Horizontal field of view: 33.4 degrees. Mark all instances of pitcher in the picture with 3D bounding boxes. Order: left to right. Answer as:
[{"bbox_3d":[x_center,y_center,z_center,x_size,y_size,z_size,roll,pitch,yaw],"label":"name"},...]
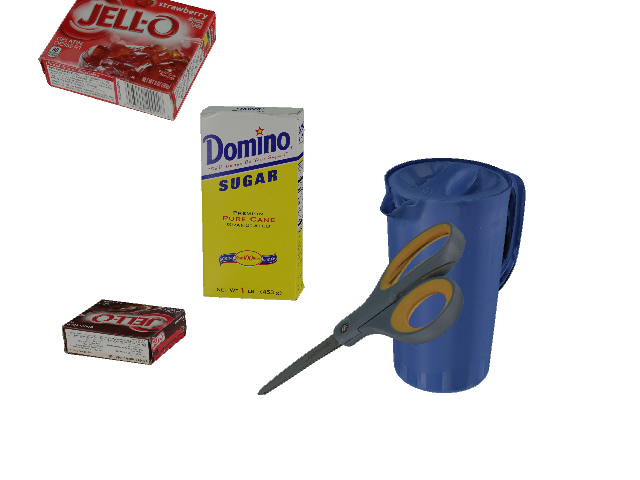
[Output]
[{"bbox_3d":[0.144,0.037,1.169,0.149,0.243,0.145,3,24,10],"label":"pitcher"}]

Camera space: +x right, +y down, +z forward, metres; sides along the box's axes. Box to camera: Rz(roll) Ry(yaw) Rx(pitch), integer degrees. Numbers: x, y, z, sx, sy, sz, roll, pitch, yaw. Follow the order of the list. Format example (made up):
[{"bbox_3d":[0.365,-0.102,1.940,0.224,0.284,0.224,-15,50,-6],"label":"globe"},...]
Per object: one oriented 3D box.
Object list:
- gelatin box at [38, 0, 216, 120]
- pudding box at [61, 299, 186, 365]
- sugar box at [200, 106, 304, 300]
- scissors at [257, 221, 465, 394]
[{"bbox_3d":[-0.119,-0.121,0.668,0.089,0.073,0.030,17,-32,8],"label":"gelatin box"},{"bbox_3d":[-0.222,0.103,1.213,0.114,0.039,0.090,3,17,19],"label":"pudding box"},{"bbox_3d":[-0.063,-0.035,0.993,0.093,0.176,0.048,1,16,7],"label":"sugar box"},{"bbox_3d":[0.029,0.070,0.736,0.016,0.202,0.096,34,19,-29],"label":"scissors"}]
